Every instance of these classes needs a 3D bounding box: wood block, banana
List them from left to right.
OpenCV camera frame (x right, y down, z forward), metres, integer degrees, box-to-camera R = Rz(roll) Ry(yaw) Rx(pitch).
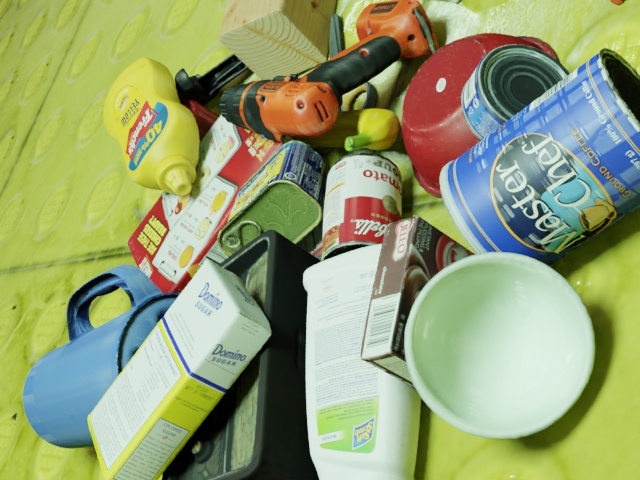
[{"bbox_3d":[-0.038,-0.295,1.226,0.090,0.090,0.206,-17,50,34],"label":"wood block"},{"bbox_3d":[0.030,-0.103,0.987,0.198,0.069,0.037,-158,67,-74],"label":"banana"}]

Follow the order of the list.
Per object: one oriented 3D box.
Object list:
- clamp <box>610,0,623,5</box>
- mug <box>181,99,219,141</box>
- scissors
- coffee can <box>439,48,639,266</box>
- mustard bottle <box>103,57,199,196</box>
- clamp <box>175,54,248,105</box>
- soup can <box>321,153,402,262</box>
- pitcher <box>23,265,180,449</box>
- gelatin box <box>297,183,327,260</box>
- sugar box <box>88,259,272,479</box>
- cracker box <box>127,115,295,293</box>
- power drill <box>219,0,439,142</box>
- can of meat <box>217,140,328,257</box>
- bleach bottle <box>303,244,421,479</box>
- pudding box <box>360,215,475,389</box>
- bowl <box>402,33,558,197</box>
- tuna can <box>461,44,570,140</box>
[{"bbox_3d":[0.261,-0.274,0.860,0.171,0.039,0.120,-57,31,3],"label":"clamp"},{"bbox_3d":[-0.146,-0.105,1.228,0.117,0.081,0.093,-20,49,45],"label":"mug"},{"bbox_3d":[0.030,-0.178,1.115,0.096,0.016,0.201,-19,49,43],"label":"scissors"},{"bbox_3d":[0.168,-0.049,0.736,0.140,0.102,0.103,-37,37,29],"label":"coffee can"},{"bbox_3d":[-0.175,-0.110,1.143,0.096,0.058,0.192,-51,44,19],"label":"mustard bottle"},{"bbox_3d":[-0.142,-0.187,1.302,0.164,0.036,0.210,-33,1,-32],"label":"clamp"},{"bbox_3d":[0.037,-0.016,0.919,0.069,0.068,0.102,-30,41,37],"label":"soup can"},{"bbox_3d":[-0.200,0.131,1.054,0.243,0.144,0.149,-21,50,48],"label":"pitcher"},{"bbox_3d":[-0.007,0.001,0.999,0.089,0.030,0.073,-43,35,26],"label":"gelatin box"},{"bbox_3d":[-0.116,0.111,0.868,0.176,0.048,0.093,-50,34,8],"label":"sugar box"},{"bbox_3d":[-0.102,-0.032,1.119,0.214,0.072,0.164,-53,31,10],"label":"cracker box"},{"bbox_3d":[0.006,-0.161,1.023,0.187,0.057,0.185,-38,26,-20],"label":"power drill"},{"bbox_3d":[-0.040,-0.033,0.976,0.102,0.057,0.084,-42,19,29],"label":"can of meat"},{"bbox_3d":[0.028,0.129,0.812,0.103,0.068,0.250,-21,49,35],"label":"bleach bottle"},{"bbox_3d":[0.080,0.051,0.783,0.039,0.090,0.113,-16,51,49],"label":"pudding box"},{"bbox_3d":[0.121,-0.118,0.903,0.162,0.055,0.162,-34,39,33],"label":"bowl"},{"bbox_3d":[0.154,-0.107,0.816,0.034,0.086,0.086,117,166,-59],"label":"tuna can"}]
